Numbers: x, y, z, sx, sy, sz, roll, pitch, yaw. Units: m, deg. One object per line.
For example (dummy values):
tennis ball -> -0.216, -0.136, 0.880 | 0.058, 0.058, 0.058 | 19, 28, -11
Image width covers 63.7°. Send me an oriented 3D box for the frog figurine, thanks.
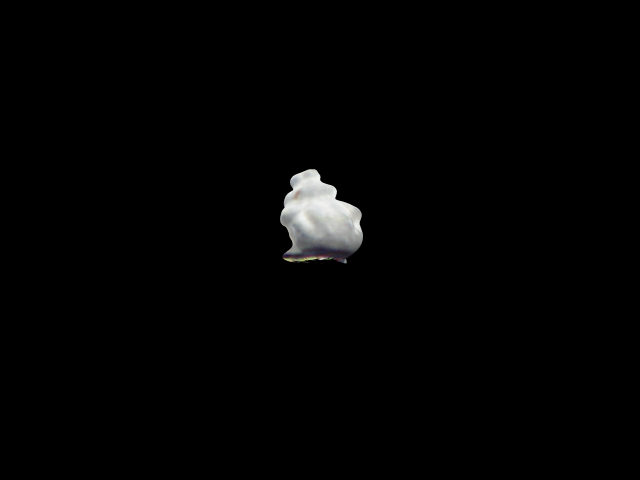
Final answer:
frog figurine -> 0.003, -0.043, 0.850 | 0.137, 0.161, 0.122 | 1, -8, -7
